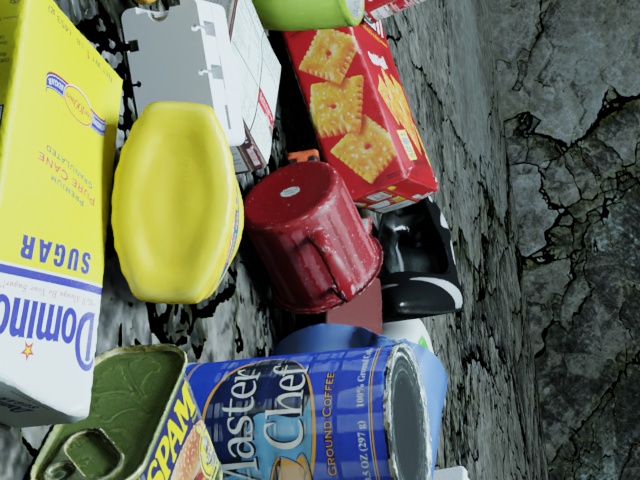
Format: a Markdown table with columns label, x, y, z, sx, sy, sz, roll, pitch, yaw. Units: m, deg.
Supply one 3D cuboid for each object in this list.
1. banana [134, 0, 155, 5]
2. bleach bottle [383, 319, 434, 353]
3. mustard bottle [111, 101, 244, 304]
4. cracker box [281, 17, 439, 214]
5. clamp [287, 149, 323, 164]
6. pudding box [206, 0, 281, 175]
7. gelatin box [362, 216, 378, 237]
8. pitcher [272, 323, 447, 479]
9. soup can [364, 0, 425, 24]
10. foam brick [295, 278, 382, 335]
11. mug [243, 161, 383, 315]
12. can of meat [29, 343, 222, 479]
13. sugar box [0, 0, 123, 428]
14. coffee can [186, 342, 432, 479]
| label | x | y | z | sx | sy | sz | roll | pitch | yaw |
| --- | --- | --- | --- | --- | --- | --- | --- | --- | --- |
| banana | -0.133 | -0.192 | 0.563 | 0.197 | 0.037 | 0.069 | 29 | 74 | -69 |
| bleach bottle | 0.065 | 0.152 | 0.982 | 0.250 | 0.068 | 0.102 | -56 | 134 | -73 |
| mustard bottle | -0.072 | -0.014 | 0.587 | 0.191 | 0.058 | 0.096 | 139 | -47 | -86 |
| cracker box | 0.034 | -0.137 | 0.968 | 0.164 | 0.072 | 0.214 | 7 | 64 | -74 |
| clamp | 0.010 | 0.019 | 0.944 | 0.164 | 0.036 | 0.210 | -49 | 129 | -69 |
| pudding box | -0.063 | -0.116 | 0.756 | 0.090 | 0.039 | 0.113 | 63 | 23 | -47 |
| gelatin box | 0.050 | 0.030 | 1.085 | 0.089 | 0.030 | 0.073 | 60 | 28 | -52 |
| pitcher | 0.011 | 0.194 | 0.736 | 0.149 | 0.145 | 0.242 | 51 | 37 | -39 |
| soup can | 0.076 | -0.236 | 0.910 | 0.068 | 0.102 | 0.068 | 55 | 22 | -36 |
| foam brick | 0.014 | 0.064 | 0.835 | 0.053 | 0.051 | 0.078 | -55 | -158 | 37 |
| mug | -0.005 | 0.001 | 0.790 | 0.081 | 0.093 | 0.117 | 64 | -4 | -36 |
| can of meat | -0.090 | 0.116 | 0.528 | 0.102 | 0.057 | 0.084 | -73 | 153 | -55 |
| sugar box | -0.130 | -0.014 | 0.467 | 0.093 | 0.048 | 0.176 | 51 | 34 | -62 |
| coffee can | -0.013 | 0.118 | 0.636 | 0.102 | 0.140 | 0.103 | -7 | 90 | -73 |
